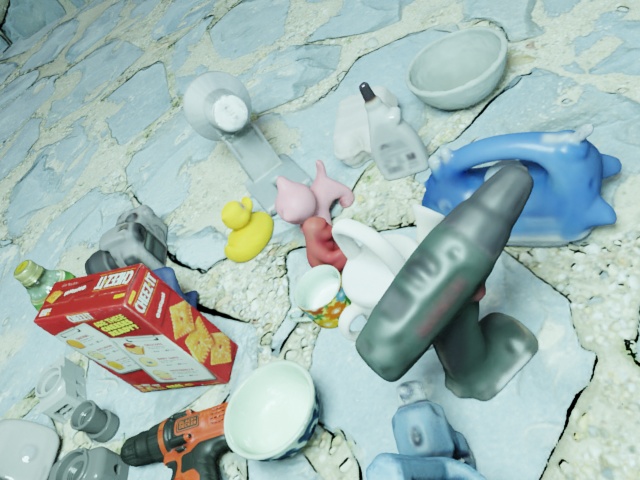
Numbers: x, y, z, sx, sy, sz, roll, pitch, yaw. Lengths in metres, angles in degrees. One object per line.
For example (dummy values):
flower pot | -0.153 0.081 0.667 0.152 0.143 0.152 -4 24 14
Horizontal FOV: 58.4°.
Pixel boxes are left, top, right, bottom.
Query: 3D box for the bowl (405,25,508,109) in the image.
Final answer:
bowl | 0.226 -0.264 0.925 0.167 0.075 0.167 -19 44 20

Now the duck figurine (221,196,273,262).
duck figurine | -0.131 -0.023 0.939 0.077 0.086 0.105 7 57 39

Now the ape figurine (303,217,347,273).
ape figurine | 0.007 0.003 0.815 0.076 0.092 0.077 -24 42 14

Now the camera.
camera | -0.363 0.015 1.053 0.136 0.101 0.143 -25 42 13

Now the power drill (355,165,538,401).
power drill | 0.146 0.064 0.573 0.230 0.209 0.075 -44 41 -8

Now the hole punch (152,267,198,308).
hole punch | -0.253 0.109 0.897 0.108 0.091 0.101 -24 43 15

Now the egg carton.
egg carton | 0.079 -0.192 0.964 0.107 0.070 0.150 -14 46 24

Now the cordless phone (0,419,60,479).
cordless phone | -0.468 0.307 0.790 0.094 0.186 0.147 -15 45 23

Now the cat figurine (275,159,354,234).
cat figurine | -0.020 -0.065 0.877 0.067 0.118 0.128 13 61 41

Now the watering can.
watering can | 0.080 0.035 0.657 0.100 0.195 0.173 2 54 36

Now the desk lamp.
desk lamp | -0.132 -0.180 0.988 0.118 0.214 0.202 -40 41 -4

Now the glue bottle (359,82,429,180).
glue bottle | 0.099 -0.163 0.844 0.078 0.174 0.037 -14 46 24

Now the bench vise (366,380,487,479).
bench vise | 0.075 0.209 0.479 0.121 0.220 0.207 -35 41 2

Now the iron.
iron | 0.220 -0.076 0.704 0.257 0.142 0.119 -1 52 34
